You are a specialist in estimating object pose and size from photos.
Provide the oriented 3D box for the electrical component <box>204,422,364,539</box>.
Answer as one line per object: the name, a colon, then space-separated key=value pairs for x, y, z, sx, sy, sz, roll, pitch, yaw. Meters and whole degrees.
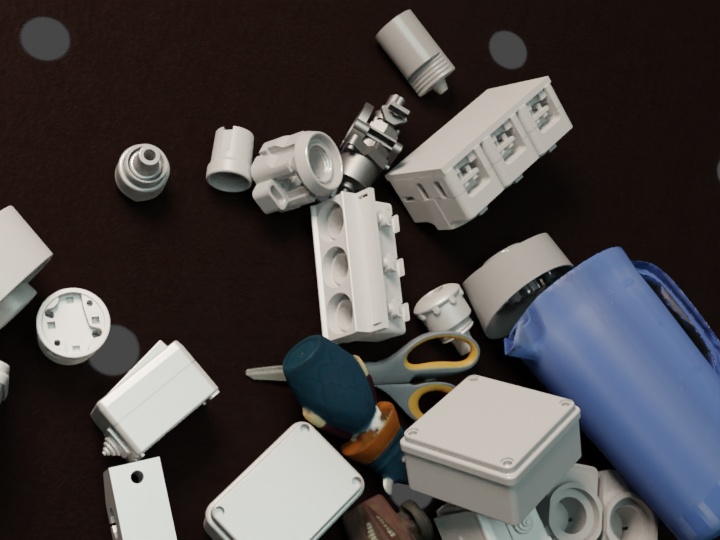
electrical component: x=-0.061 y=0.185 z=0.855 sx=0.078 sy=0.057 sz=0.113 roll=45 pitch=65 yaw=7

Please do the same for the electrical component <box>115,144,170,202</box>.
electrical component: x=-0.180 y=-0.085 z=0.894 sx=0.043 sy=0.062 sz=0.043 roll=5 pitch=73 yaw=-18

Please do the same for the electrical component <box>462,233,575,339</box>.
electrical component: x=0.143 y=0.013 z=0.965 sx=0.099 sy=0.099 sz=0.064 roll=-26 pitch=78 yaw=-24

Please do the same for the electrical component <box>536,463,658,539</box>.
electrical component: x=0.193 y=0.265 z=0.926 sx=0.105 sy=0.060 sz=0.186 roll=12 pitch=71 yaw=-16

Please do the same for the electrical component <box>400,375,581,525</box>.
electrical component: x=0.108 y=0.143 z=0.874 sx=0.109 sy=0.109 sz=0.056 roll=-34 pitch=124 yaw=-42

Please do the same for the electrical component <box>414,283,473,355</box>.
electrical component: x=0.081 y=0.046 z=0.960 sx=0.048 sy=0.048 sz=0.062 roll=-36 pitch=98 yaw=-25

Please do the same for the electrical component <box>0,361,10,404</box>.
electrical component: x=-0.313 y=0.079 z=0.774 sx=0.109 sy=0.109 sz=0.056 roll=27 pitch=70 yaw=-11

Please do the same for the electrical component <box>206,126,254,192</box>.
electrical component: x=-0.111 y=-0.097 z=0.936 sx=0.040 sy=0.040 sz=0.046 roll=11 pitch=65 yaw=-16

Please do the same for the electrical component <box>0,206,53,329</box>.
electrical component: x=-0.280 y=0.011 z=0.809 sx=0.060 sy=0.108 sz=0.108 roll=45 pitch=65 yaw=-9

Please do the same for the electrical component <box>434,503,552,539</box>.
electrical component: x=0.110 y=0.215 z=0.892 sx=0.061 sy=0.096 sz=0.061 roll=-20 pitch=82 yaw=-23

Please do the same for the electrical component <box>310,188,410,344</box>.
electrical component: x=0.000 y=0.000 z=0.932 sx=0.063 sy=0.079 sz=0.121 roll=7 pitch=71 yaw=-41

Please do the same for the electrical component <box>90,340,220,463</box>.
electrical component: x=-0.169 y=0.106 z=0.843 sx=0.096 sy=0.062 sz=0.061 roll=-40 pitch=90 yaw=-25

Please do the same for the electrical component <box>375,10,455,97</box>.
electrical component: x=0.056 y=-0.202 z=1.023 sx=0.043 sy=0.043 sz=0.081 roll=-37 pitch=89 yaw=-25

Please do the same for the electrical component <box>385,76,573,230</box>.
electrical component: x=0.112 y=-0.106 z=0.984 sx=0.150 sy=0.089 sz=0.061 roll=-41 pitch=111 yaw=-25

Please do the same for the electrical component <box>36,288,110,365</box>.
electrical component: x=-0.228 y=0.046 z=0.847 sx=0.055 sy=0.047 sz=0.055 roll=6 pitch=73 yaw=-18

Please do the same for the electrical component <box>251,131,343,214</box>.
electrical component: x=-0.052 y=-0.087 z=0.929 sx=0.058 sy=0.057 sz=0.078 roll=53 pitch=40 yaw=-30
